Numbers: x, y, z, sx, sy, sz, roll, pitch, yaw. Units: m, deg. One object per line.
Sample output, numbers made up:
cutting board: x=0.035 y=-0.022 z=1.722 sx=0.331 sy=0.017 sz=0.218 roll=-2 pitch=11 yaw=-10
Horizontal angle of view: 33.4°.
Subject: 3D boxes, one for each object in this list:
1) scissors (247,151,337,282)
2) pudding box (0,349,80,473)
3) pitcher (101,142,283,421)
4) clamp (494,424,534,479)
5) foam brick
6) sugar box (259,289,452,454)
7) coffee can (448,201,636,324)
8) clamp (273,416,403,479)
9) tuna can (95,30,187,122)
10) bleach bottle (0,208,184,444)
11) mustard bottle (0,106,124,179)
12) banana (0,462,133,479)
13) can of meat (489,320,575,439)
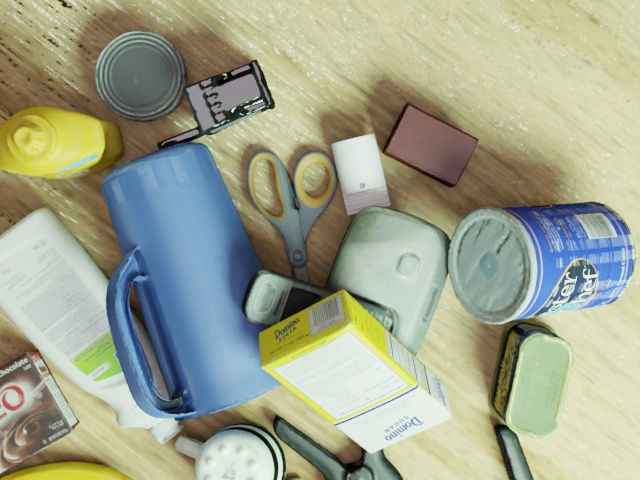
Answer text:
scissors: x=-0.007 y=0.001 z=1.046 sx=0.096 sy=0.016 sz=0.202 roll=-23 pitch=92 yaw=1
pudding box: x=-0.305 y=0.172 z=1.042 sx=0.113 sy=0.039 sz=0.090 roll=-30 pitch=92 yaw=1
pitcher: x=-0.121 y=0.040 z=0.988 sx=0.145 sy=0.149 sz=0.243 roll=-22 pitch=89 yaw=4
clamp: x=0.211 y=0.290 z=1.047 sx=0.210 sy=0.036 sz=0.164 roll=29 pitch=92 yaw=-3
foam brick: x=0.105 y=-0.090 z=1.023 sx=0.078 sy=0.053 sz=0.051 roll=27 pitch=92 yaw=-2
sugar box: x=0.034 y=0.121 z=0.947 sx=0.093 sy=0.048 sz=0.176 roll=-28 pitch=135 yaw=20
coffee can: x=0.202 y=0.018 z=0.972 sx=0.140 sy=0.103 sz=0.103 roll=-5 pitch=93 yaw=-36
clamp: x=0.044 y=0.220 z=1.045 sx=0.120 sy=0.039 sz=0.171 roll=-30 pitch=95 yaw=6
tuna can: x=-0.171 y=-0.157 z=1.031 sx=0.086 sy=0.034 sz=0.086 roll=0 pitch=93 yaw=0
bleach bottle: x=-0.225 y=0.095 z=1.028 sx=0.102 sy=0.068 sz=0.251 roll=-37 pitch=94 yaw=2
mustard bottle: x=-0.239 y=-0.086 z=0.954 sx=0.096 sy=0.191 sz=0.058 roll=-9 pitch=92 yaw=0
banana: x=-0.278 y=0.254 z=1.039 sx=0.197 sy=0.037 sz=0.070 roll=-21 pitch=66 yaw=-6
can of meat: x=0.201 y=0.132 z=1.017 sx=0.057 sy=0.084 sz=0.102 roll=11 pitch=92 yaw=0
